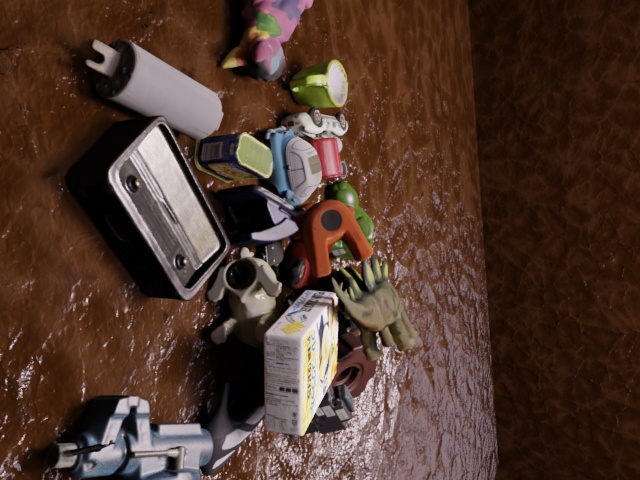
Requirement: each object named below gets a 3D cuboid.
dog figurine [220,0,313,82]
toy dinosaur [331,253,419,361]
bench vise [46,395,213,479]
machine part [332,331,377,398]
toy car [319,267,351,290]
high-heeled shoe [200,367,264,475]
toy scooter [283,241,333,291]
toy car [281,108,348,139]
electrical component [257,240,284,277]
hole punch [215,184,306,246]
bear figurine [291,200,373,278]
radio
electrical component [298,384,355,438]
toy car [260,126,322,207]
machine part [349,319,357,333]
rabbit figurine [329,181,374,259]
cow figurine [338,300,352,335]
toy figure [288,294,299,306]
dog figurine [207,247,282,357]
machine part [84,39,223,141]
[{"bbox_3d":[-0.103,-0.380,0.907,0.191,0.109,0.219,60,42,-45],"label":"dog figurine"},{"bbox_3d":[0.105,0.131,1.056,0.198,0.105,0.471,68,11,9],"label":"toy dinosaur"},{"bbox_3d":[-0.224,0.313,0.647,0.223,0.129,0.240,33,54,-59],"label":"bench vise"},{"bbox_3d":[0.045,0.281,1.137,0.179,0.056,0.179,-22,130,-29],"label":"machine part"},{"bbox_3d":[0.056,0.096,1.213,0.202,0.089,0.053,22,52,-61],"label":"toy car"},{"bbox_3d":[-0.115,0.298,0.907,0.248,0.086,0.145,14,84,-60],"label":"high-heeled shoe"},{"bbox_3d":[-0.018,0.047,1.092,0.135,0.075,0.184,70,32,-41],"label":"toy scooter"},{"bbox_3d":[-0.008,-0.236,1.115,0.201,0.074,0.056,-14,99,-61],"label":"toy car"},{"bbox_3d":[-0.094,0.026,1.004,0.063,0.021,0.094,-16,104,-61],"label":"electrical component"},{"bbox_3d":[-0.106,-0.025,0.873,0.115,0.142,0.092,25,65,-45],"label":"hole punch"},{"bbox_3d":[-0.003,-0.007,0.968,0.120,0.196,0.132,-21,90,-17],"label":"bear figurine"},{"bbox_3d":[-0.217,-0.034,0.714,0.131,0.073,0.229,-62,141,-42],"label":"radio"},{"bbox_3d":[-0.003,0.326,1.047,0.058,0.134,0.114,-96,167,-48],"label":"electrical component"},{"bbox_3d":[-0.048,-0.133,1.010,0.109,0.103,0.161,-32,119,-59],"label":"toy car"},{"bbox_3d":[0.071,0.194,1.275,0.084,0.039,0.139,-64,178,35],"label":"machine part"},{"bbox_3d":[0.071,-0.051,1.228,0.159,0.121,0.170,34,44,-61],"label":"rabbit figurine"},{"bbox_3d":[0.029,0.181,1.156,0.068,0.098,0.167,-72,149,-41],"label":"cow figurine"},{"bbox_3d":[-0.044,0.185,1.063,0.064,0.058,0.154,132,-36,-73],"label":"toy figure"},{"bbox_3d":[-0.103,0.114,0.928,0.190,0.121,0.172,47,51,-71],"label":"dog figurine"},{"bbox_3d":[-0.212,-0.195,0.724,0.243,0.079,0.079,19,73,-62],"label":"machine part"}]
